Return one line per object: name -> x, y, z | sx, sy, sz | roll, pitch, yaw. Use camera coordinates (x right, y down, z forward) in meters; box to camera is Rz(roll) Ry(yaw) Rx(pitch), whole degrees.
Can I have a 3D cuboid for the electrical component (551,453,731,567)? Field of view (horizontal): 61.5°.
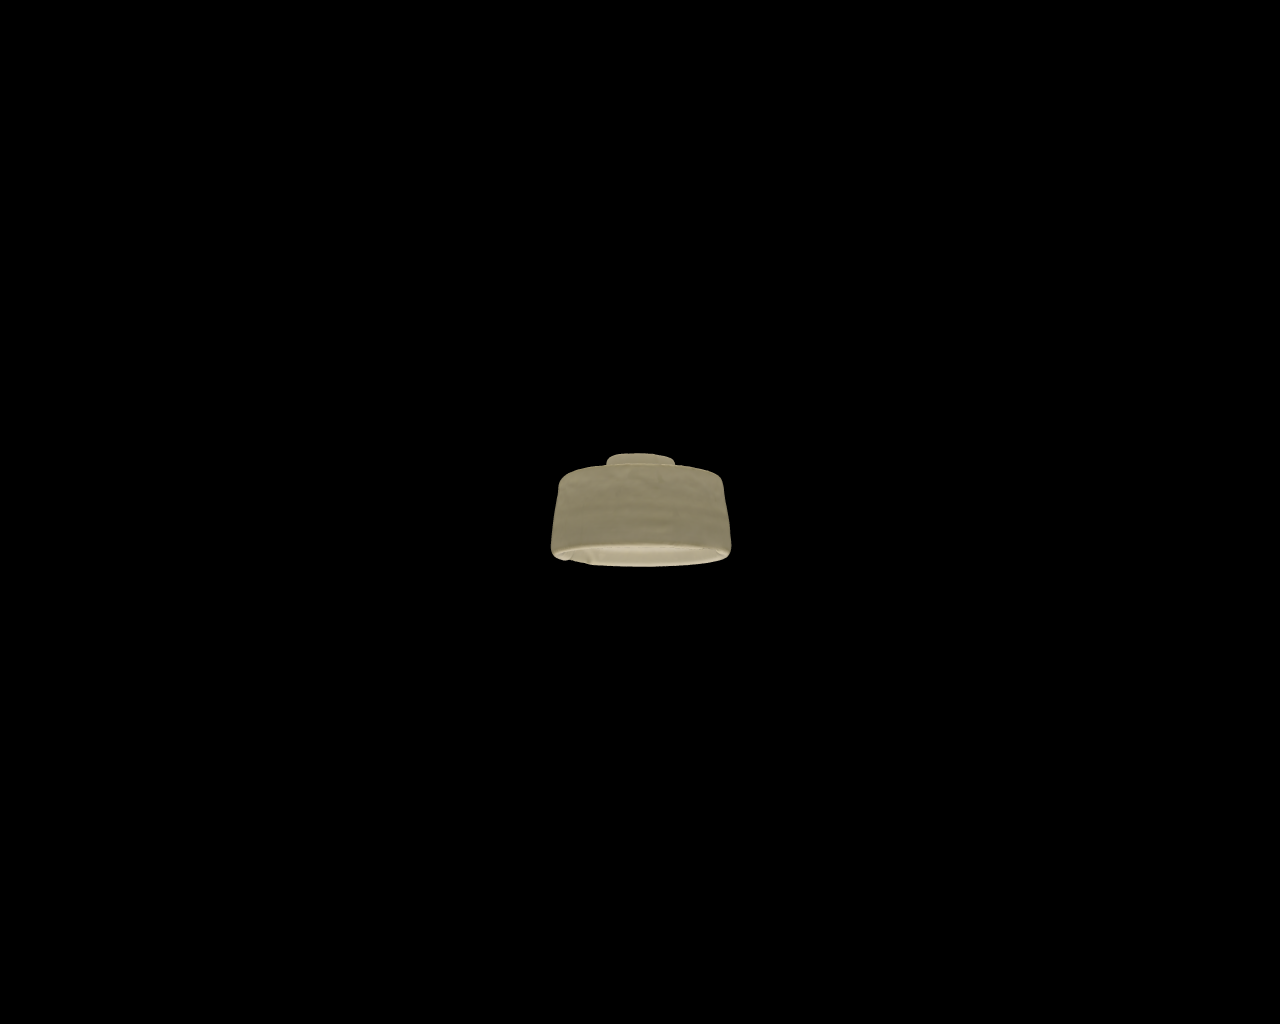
electrical component -> 0.001, -0.003, 0.650 | 0.108, 0.060, 0.108 | 0, -9, 0
